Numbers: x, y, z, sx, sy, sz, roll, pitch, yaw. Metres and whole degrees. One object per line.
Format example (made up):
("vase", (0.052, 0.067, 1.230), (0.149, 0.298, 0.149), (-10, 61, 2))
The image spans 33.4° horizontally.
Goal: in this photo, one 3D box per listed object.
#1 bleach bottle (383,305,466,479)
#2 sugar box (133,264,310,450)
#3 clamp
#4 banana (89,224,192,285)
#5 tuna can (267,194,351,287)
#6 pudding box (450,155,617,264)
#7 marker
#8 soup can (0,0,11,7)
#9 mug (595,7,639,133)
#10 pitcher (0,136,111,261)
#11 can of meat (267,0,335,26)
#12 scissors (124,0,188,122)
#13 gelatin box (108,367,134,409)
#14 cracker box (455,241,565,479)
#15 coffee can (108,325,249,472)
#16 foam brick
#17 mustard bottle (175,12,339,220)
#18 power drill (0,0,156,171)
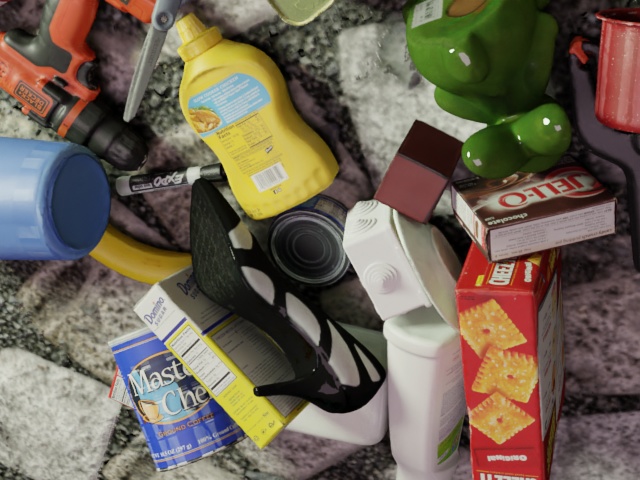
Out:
("bleach bottle", (0.103, 0.174, 1.037), (0.068, 0.102, 0.251), (22, 126, 31))
("sugar box", (-0.086, 0.105, 1.002), (0.176, 0.093, 0.048), (45, 112, 6))
("clamp", (0.282, -0.088, 0.867), (0.165, 0.036, 0.210), (-33, 101, 22))
("banana", (-0.195, 0.002, 1.079), (0.198, 0.037, 0.070), (20, 102, 4))
("tuna can", (-0.007, 0.001, 1.015), (0.086, 0.033, 0.086), (9, 121, 14))
("pudding box", (0.175, -0.027, 0.882), (0.113, 0.090, 0.039), (-15, 119, -6))
("marker", (-0.142, -0.059, 1.033), (0.121, 0.020, 0.020), (-6, 116, 22))
("soup can", (-0.329, -0.228, 0.969), (0.102, 0.068, 0.068), (-22, 110, 28))
("mug", (0.260, -0.128, 0.801), (0.117, 0.093, 0.081), (-10, 112, -26))
("pitcher", (-0.331, -0.043, 1.010), (0.243, 0.149, 0.145), (3, 123, 25))
("can of meat", (-0.021, -0.233, 0.855), (0.058, 0.083, 0.102), (-33, 105, 30))
("scissors", (-0.112, -0.193, 0.899), (0.096, 0.016, 0.202), (2, 115, -14))
("gelatin box", (-0.180, 0.156, 1.164), (0.089, 0.030, 0.073), (24, 125, 4))
("cracker box", (0.170, 0.094, 0.933), (0.072, 0.164, 0.214), (2, 119, 19))
("coffee can", (-0.141, 0.149, 1.077), (0.103, 0.102, 0.140), (-22, 89, 27))
("foam brick", (0.087, -0.060, 0.923), (0.051, 0.078, 0.053), (27, 122, 3))
("mustard bottle", (-0.070, -0.116, 0.954), (0.096, 0.058, 0.191), (-24, 109, 27))
("power drill", (-0.203, -0.169, 0.968), (0.184, 0.057, 0.188), (36, 122, -8))
